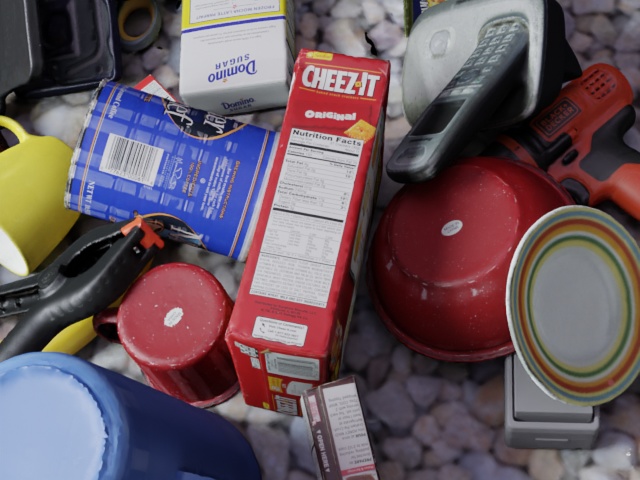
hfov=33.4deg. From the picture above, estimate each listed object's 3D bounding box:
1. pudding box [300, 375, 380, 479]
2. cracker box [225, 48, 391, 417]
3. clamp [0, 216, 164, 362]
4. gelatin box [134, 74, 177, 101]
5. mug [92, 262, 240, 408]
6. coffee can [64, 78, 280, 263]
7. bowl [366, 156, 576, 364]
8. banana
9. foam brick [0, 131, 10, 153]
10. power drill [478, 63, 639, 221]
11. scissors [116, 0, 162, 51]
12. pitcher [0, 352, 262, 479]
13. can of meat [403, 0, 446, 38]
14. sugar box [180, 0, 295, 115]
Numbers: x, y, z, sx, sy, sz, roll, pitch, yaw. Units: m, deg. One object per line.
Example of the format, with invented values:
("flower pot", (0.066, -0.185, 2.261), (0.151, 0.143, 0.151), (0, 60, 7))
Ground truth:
("pudding box", (0.017, 0.151, 0.703), (0.039, 0.113, 0.090), (-14, 64, -2))
("cracker box", (-0.005, 0.001, 0.746), (0.072, 0.164, 0.213), (11, 67, 5))
("clamp", (-0.193, 0.036, 0.781), (0.171, 0.039, 0.120), (-37, 40, -1))
("gelatin box", (-0.138, -0.082, 0.882), (0.073, 0.030, 0.089), (-41, 69, -11))
("mug", (-0.110, 0.066, 0.779), (0.117, 0.081, 0.093), (7, 67, 12))
("coffee can", (-0.107, -0.051, 0.800), (0.140, 0.103, 0.102), (17, 67, -6))
("bowl", (0.099, 0.001, 0.739), (0.162, 0.055, 0.162), (-11, 61, 20))
("banana", (-0.192, 0.051, 0.824), (0.197, 0.037, 0.070), (-36, 66, -8))
("foam brick", (-0.296, -0.084, 0.894), (0.051, 0.053, 0.078), (-31, 65, -7))
("power drill", (0.203, -0.022, 0.786), (0.184, 0.057, 0.188), (-41, 67, -5))
("scissors", (-0.159, -0.246, 0.967), (0.096, 0.016, 0.201), (23, 72, 20))
("pitcher", (-0.116, 0.148, 0.653), (0.149, 0.242, 0.145), (-33, 68, -1))
("can of meat", (0.112, -0.206, 0.861), (0.084, 0.102, 0.057), (6, 67, 9))
("sugar box", (-0.069, -0.192, 0.913), (0.093, 0.048, 0.176), (-6, 66, 10))
